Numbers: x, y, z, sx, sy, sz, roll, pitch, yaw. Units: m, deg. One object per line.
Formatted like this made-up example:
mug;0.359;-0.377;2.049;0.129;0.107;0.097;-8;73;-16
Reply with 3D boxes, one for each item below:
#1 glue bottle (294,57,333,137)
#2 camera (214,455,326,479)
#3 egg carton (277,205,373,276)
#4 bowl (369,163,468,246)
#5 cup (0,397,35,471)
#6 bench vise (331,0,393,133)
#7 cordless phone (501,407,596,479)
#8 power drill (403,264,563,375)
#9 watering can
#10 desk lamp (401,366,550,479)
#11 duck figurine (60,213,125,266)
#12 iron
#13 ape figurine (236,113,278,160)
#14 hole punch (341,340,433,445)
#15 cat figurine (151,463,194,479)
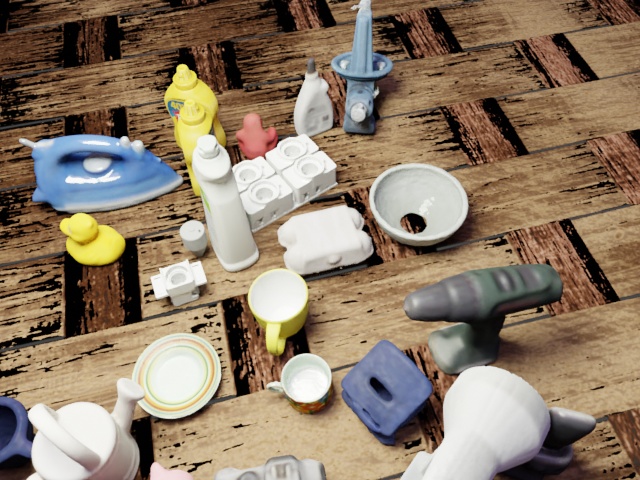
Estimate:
glue bottle;-0.013;-0.272;1.085;0.078;0.173;0.037;-22;58;-14
camera;-0.057;0.346;0.703;0.143;0.101;0.136;-8;56;-5
egg carton;0.009;0.003;0.958;0.150;0.069;0.107;-14;56;-9
bowl;0.167;-0.049;0.990;0.167;0.075;0.167;0;55;0
cup;-0.406;0.271;0.761;0.117;0.095;0.092;17;57;12
bench vise;0.091;-0.326;1.093;0.121;0.220;0.207;-11;56;-7
cordless phone;0.256;0.234;0.727;0.147;0.185;0.094;10;56;8
power drill;0.214;0.109;0.799;0.230;0.208;0.075;-16;57;-10
watering can;-0.296;0.249;0.715;0.100;0.194;0.173;16;57;11
desk lamp;0.166;0.275;0.682;0.117;0.214;0.203;32;62;21
duck figurine;-0.384;-0.008;0.958;0.104;0.086;0.077;13;56;9
iron;-0.385;-0.137;1.014;0.258;0.141;0.118;-6;56;-4
ape figurine;-0.122;-0.202;1.086;0.077;0.092;0.076;9;56;7
hole punch;0.092;0.213;0.800;0.101;0.091;0.108;-35;62;-21
cat figurine;-0.175;0.340;0.698;0.067;0.118;0.127;-7;56;-4
